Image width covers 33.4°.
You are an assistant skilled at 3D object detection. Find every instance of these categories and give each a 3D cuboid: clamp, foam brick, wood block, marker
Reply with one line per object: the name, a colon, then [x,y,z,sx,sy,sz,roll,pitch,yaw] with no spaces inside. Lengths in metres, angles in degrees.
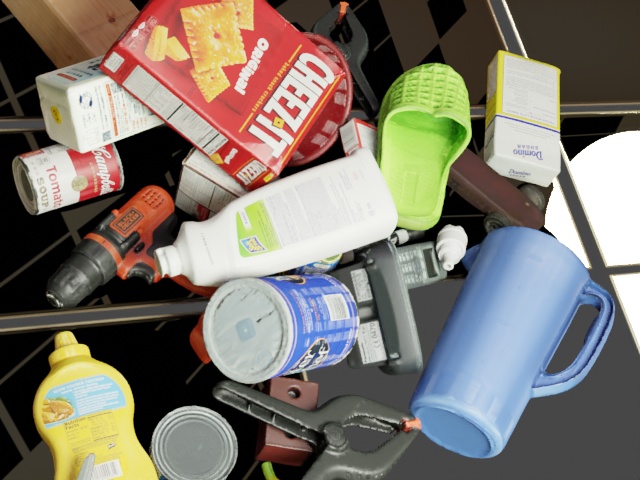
clamp: [0.012,-0.232,1.371,0.120,0.039,0.171,5,59,-18]
foam brick: [-0.034,0.186,1.095,0.053,0.051,0.078,11,57,-11]
wood block: [-0.287,-0.265,1.266,0.090,0.090,0.206,-32,73,-31]
clamp: [0.007,0.208,1.037,0.209,0.036,0.164,2,54,-24]
marker: [0.074,0.003,1.258,0.120,0.020,0.020,-18,67,-26]

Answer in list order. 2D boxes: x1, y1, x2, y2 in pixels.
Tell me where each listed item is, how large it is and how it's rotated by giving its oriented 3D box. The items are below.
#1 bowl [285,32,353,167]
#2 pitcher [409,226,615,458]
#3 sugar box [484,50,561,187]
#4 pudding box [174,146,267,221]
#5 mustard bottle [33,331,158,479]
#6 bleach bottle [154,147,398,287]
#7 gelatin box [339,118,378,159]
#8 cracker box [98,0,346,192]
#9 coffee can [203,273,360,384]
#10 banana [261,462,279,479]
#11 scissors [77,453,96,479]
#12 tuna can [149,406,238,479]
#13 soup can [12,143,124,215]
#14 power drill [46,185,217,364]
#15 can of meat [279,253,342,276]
bowl: [-0.041,-0.171,1.274,0.161,0.162,0.055,-22,29,-27]
pitcher: [0.203,0.115,1.162,0.145,0.149,0.242,42,58,-16]
sugar box: [0.266,-0.160,1.400,0.093,0.048,0.176,15,60,-9]
pudding box: [-0.104,-0.046,1.189,0.113,0.090,0.039,30,57,3]
mustard bottle: [-0.226,0.177,1.037,0.096,0.058,0.192,-15,65,-16]
bleach bottle: [-0.051,-0.017,1.105,0.250,0.068,0.102,-16,70,-19]
gelatin box: [0.064,-0.096,1.292,0.073,0.030,0.089,16,53,-42]
cracker box: [-0.099,-0.181,1.134,0.213,0.072,0.164,39,60,-13]
coffee can: [-0.037,0.086,1.085,0.103,0.103,0.140,56,25,18]
banana: [0.031,0.276,1.069,0.197,0.037,0.069,18,58,-6]
scissors: [-0.255,0.292,0.951,0.096,0.016,0.202,2,77,-5]
tuna can: [-0.127,0.211,1.062,0.086,0.034,0.086,8,58,-13]
soup can: [-0.275,-0.073,1.166,0.102,0.069,0.068,-20,68,-27]
power drill: [-0.170,0.046,1.134,0.188,0.057,0.184,37,56,6]
can of meat: [-0.008,0.002,1.194,0.057,0.084,0.102,10,58,-11]
